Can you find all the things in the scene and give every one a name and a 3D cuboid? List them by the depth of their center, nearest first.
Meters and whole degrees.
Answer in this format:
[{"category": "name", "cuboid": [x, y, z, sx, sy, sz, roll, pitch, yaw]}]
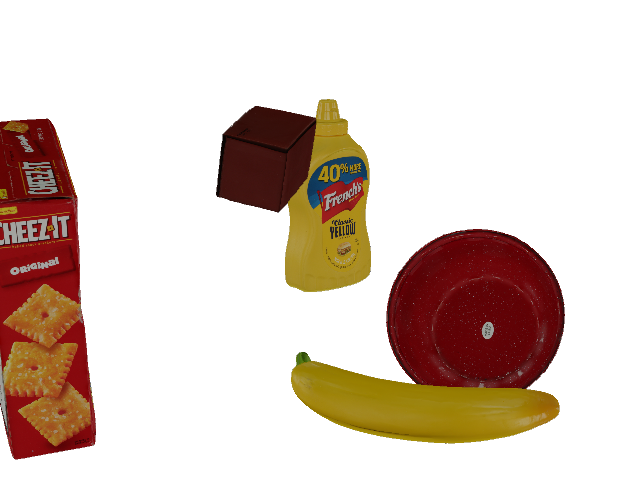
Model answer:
[{"category": "banana", "cuboid": [0.056, 0.105, 0.716, 0.198, 0.037, 0.069, 9, 34, 26]}, {"category": "foam brick", "cuboid": [-0.041, -0.064, 0.813, 0.053, 0.051, 0.078, 14, 27, 12]}, {"category": "cracker box", "cuboid": [-0.223, 0.033, 0.828, 0.072, 0.214, 0.164, -7, 28, -19]}, {"category": "bowl", "cuboid": [0.140, 0.073, 0.936, 0.162, 0.162, 0.055, 0, 7, -1]}, {"category": "mustard bottle", "cuboid": [0.008, -0.048, 1.094, 0.096, 0.192, 0.058, -11, 18, -35]}]
